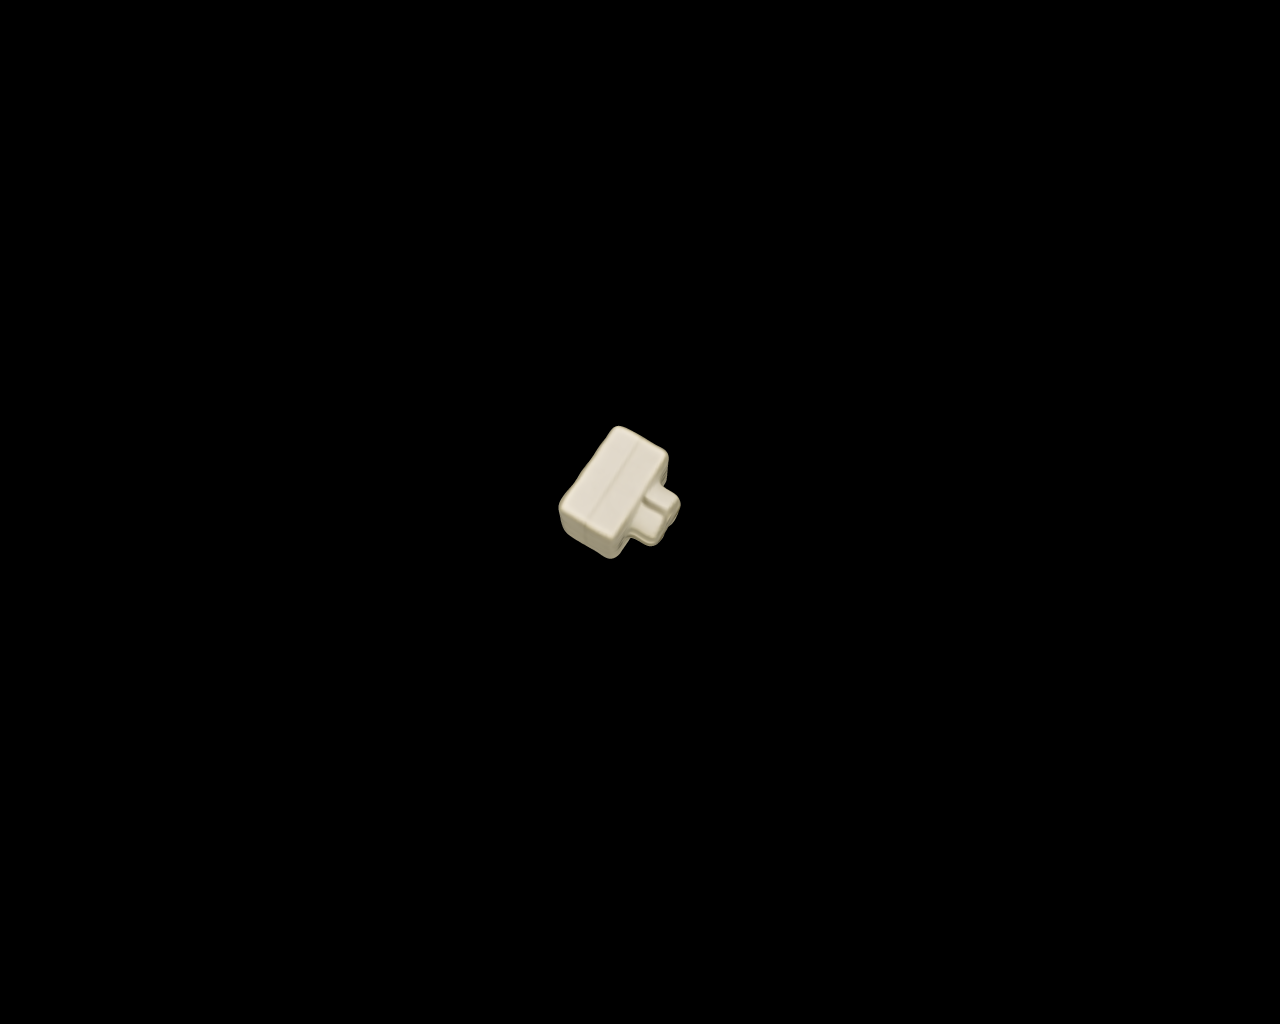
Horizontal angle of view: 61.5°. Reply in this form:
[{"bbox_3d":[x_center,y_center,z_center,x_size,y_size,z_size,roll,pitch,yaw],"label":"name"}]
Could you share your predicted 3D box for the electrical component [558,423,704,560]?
[{"bbox_3d":[0.001,-0.003,0.650,0.077,0.066,0.047,30,-15,9],"label":"electrical component"}]
